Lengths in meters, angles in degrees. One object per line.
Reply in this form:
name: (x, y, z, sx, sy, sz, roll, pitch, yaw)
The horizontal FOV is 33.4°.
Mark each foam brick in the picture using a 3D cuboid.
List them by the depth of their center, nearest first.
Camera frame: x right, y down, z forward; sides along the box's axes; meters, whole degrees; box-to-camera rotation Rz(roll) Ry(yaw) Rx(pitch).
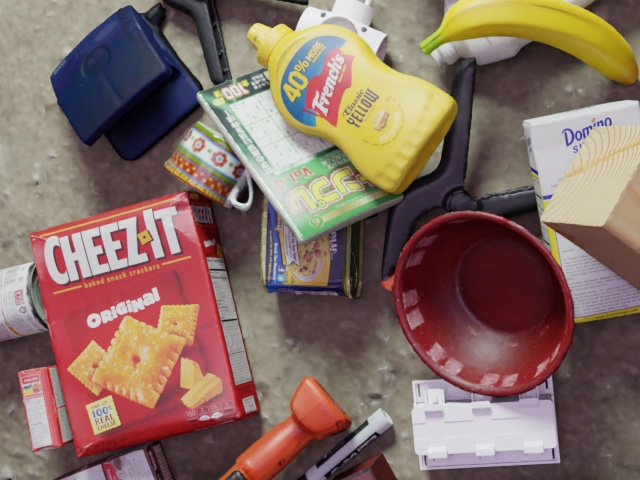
foam brick: (0.039, 0.226, 0.938, 0.051, 0.078, 0.053, -29, 81, 10)

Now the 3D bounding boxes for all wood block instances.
wood block: (0.291, 0.003, 0.835, 0.206, 0.091, 0.090, 33, 84, -18)

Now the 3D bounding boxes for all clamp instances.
clamp: (0.121, -0.044, 0.940, 0.210, 0.036, 0.164, -41, 94, 10)
clamp: (-0.094, -0.240, 0.995, 0.120, 0.039, 0.171, -36, 86, 8)

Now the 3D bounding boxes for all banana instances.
banana: (0.187, -0.173, 0.893, 0.197, 0.070, 0.037, 8, 60, -10)

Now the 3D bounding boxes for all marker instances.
marker: (0.016, 0.199, 0.973, 0.121, 0.020, 0.020, -41, 82, 8)

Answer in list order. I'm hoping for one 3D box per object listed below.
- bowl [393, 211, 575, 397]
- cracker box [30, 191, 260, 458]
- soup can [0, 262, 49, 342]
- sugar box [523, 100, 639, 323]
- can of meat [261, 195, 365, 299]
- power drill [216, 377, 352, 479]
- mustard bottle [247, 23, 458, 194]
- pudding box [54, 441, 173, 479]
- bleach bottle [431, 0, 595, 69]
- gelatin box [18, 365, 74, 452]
bowl: (0.144, 0.047, 0.895, 0.162, 0.055, 0.162, 12, 113, 30)
cracker box: (-0.163, 0.077, 0.985, 0.164, 0.072, 0.214, -15, 85, 11)
soup can: (-0.303, 0.063, 1.014, 0.102, 0.068, 0.068, -14, 86, 13)
sugar box: (0.232, -0.023, 0.898, 0.093, 0.048, 0.176, -11, 97, 3)
can of meat: (-0.006, 0.001, 0.963, 0.084, 0.057, 0.102, 1, 88, 14)
power drill: (-0.061, 0.197, 0.915, 0.187, 0.184, 0.057, -40, 82, -1)
mustard bottle: (0.016, -0.129, 0.915, 0.192, 0.058, 0.096, 36, 101, 14)
pudding box: (-0.191, 0.250, 1.005, 0.113, 0.039, 0.090, -23, 86, 12)
bleach bottle: (0.196, -0.240, 0.923, 0.251, 0.068, 0.102, -35, 86, 11)
gelatin box: (-0.249, 0.154, 0.992, 0.030, 0.089, 0.073, -11, 86, 2)
